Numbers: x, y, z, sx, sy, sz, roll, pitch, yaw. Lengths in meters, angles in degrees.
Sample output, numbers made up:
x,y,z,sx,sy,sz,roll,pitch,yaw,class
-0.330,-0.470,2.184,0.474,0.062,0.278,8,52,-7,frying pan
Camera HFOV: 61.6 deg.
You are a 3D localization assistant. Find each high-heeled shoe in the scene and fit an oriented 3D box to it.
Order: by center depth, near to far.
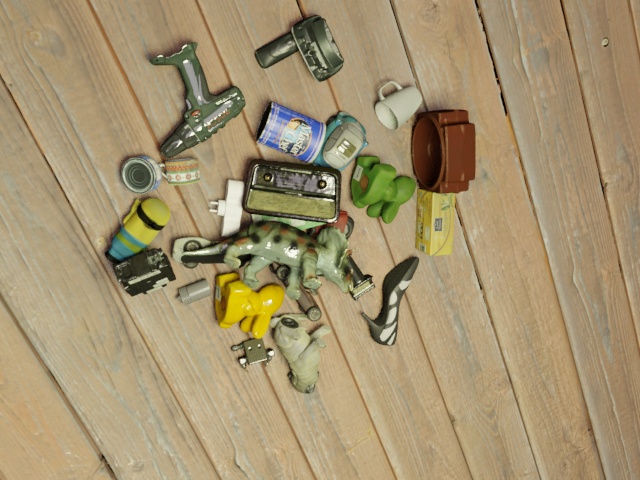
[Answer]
x,y,z,sx,sy,sz,roll,pitch,yaw,class
0.220,0.173,1.462,0.145,0.086,0.248,42,93,-22,high-heeled shoe

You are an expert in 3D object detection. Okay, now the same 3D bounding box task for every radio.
x,y,z,sx,sy,sz,roll,pitch,yaw,class
-0.062,-0.115,1.281,0.230,0.073,0.131,7,88,-2,radio

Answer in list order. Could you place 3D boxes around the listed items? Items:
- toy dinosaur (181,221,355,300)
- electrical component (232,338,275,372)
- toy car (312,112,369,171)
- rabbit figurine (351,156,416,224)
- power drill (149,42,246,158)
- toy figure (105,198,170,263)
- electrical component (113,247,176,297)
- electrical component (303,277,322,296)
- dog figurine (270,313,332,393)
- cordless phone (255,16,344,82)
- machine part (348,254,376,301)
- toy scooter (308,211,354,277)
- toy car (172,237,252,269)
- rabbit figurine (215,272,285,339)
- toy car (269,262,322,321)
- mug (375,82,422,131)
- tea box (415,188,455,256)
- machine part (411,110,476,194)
x,y,z,sx,sy,sz,roll,pitch,yaw,class
-0.094,0.020,1.247,0.405,0.131,0.192,20,51,-4,toy dinosaur
-0.170,0.295,1.393,0.102,0.045,0.078,-19,78,-14,electrical component
0.051,-0.233,1.314,0.109,0.103,0.161,38,87,-19,toy car
0.174,-0.123,1.369,0.170,0.121,0.159,6,103,-33,rabbit figurine
-0.298,-0.320,1.205,0.232,0.086,0.207,-30,104,-10,power drill
-0.413,-0.015,1.228,0.180,0.089,0.082,-51,133,-5,toy figure
-0.398,0.077,1.232,0.115,0.134,0.058,-19,71,-12,electrical component
-0.025,0.106,1.381,0.021,0.063,0.094,-46,113,-31,electrical component
-0.070,0.301,1.401,0.172,0.121,0.190,27,114,13,dog figurine
-0.048,-0.428,1.266,0.184,0.089,0.146,-27,109,2,cordless phone
0.088,0.092,1.428,0.084,0.039,0.138,-34,111,2,machine part
-0.003,-0.004,1.362,0.135,0.075,0.183,24,97,-16,toy scooter
-0.251,0.028,1.293,0.202,0.073,0.056,-1,58,-17,toy car
-0.164,0.160,1.329,0.173,0.122,0.162,-5,97,-35,rabbit figurine
-0.060,0.123,1.363,0.053,0.089,0.202,-36,107,-6,toy car
0.196,-0.348,1.349,0.107,0.081,0.109,-39,102,-18,mug
0.305,-0.051,1.429,0.068,0.098,0.169,-2,104,-16,tea box
0.301,-0.220,1.336,0.087,0.201,0.201,-8,104,-13,machine part
